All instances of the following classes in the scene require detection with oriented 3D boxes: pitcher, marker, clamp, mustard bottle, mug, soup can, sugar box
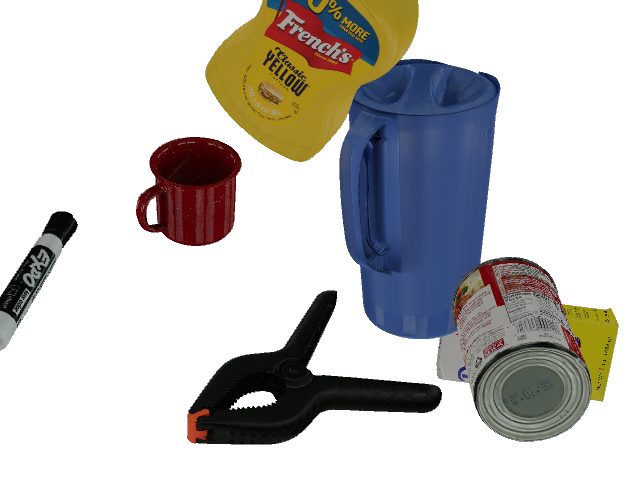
[{"bbox_3d":[0.084,-0.031,0.969,0.149,0.243,0.145,-5,29,-5],"label":"pitcher"},{"bbox_3d":[-0.181,0.021,0.668,0.020,0.020,0.121,0,38,14],"label":"marker"},{"bbox_3d":[-0.013,0.125,0.899,0.209,0.036,0.165,-25,45,-35],"label":"clamp"},{"bbox_3d":[0.006,-0.135,0.667,0.058,0.096,0.192,-48,2,-44],"label":"mustard bottle"},{"bbox_3d":[-0.138,-0.044,1.100,0.117,0.081,0.093,-28,49,-35],"label":"mug"},{"bbox_3d":[0.119,0.063,0.638,0.068,0.068,0.102,0,27,0],"label":"soup can"},{"bbox_3d":[0.214,0.110,1.121,0.176,0.093,0.048,6,21,3],"label":"sugar box"}]
